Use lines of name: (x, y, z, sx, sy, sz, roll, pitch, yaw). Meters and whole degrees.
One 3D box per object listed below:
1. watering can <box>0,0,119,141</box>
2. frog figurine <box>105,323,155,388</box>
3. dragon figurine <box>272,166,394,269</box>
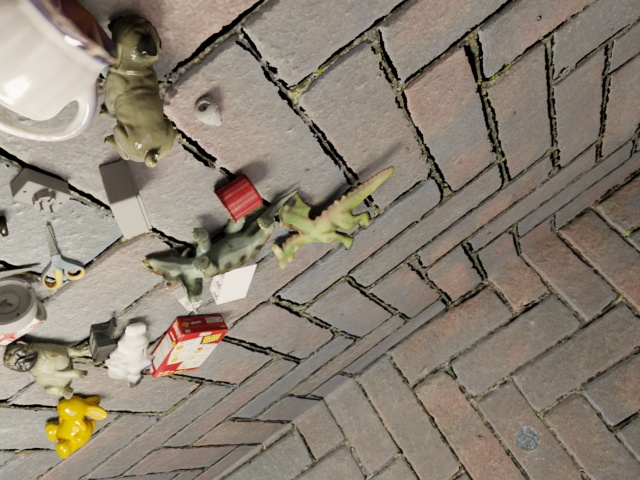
watering can: (-0.427, -0.265, 0.681, 0.223, 0.106, 0.342, -39, -37, 6)
frog figurine: (-0.522, 0.298, 1.401, 0.123, 0.156, 0.140, 14, 34, 30)
dragon figurine: (0.004, -0.070, 1.394, 0.242, 0.403, 0.125, 8, 39, -39)
